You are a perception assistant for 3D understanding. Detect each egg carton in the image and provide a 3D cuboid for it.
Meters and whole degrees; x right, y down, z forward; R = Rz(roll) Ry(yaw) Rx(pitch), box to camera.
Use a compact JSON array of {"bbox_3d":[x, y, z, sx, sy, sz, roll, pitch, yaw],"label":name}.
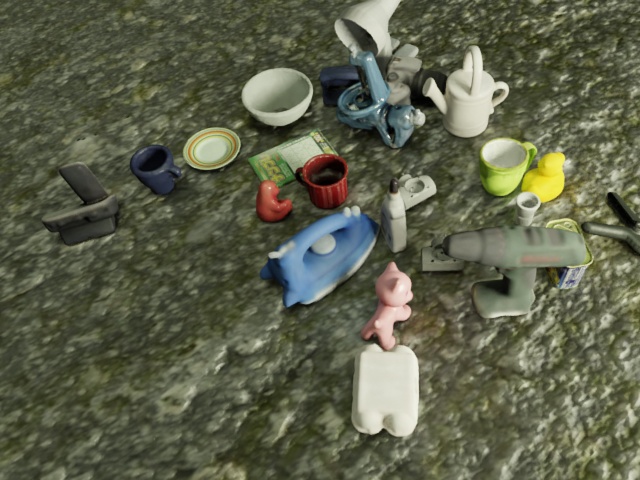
[{"bbox_3d":[0.107,0.242,0.930,0.107,0.069,0.150,0,55,7],"label":"egg carton"}]

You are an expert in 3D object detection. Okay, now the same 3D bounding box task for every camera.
[{"bbox_3d":[0.215,-0.357,1.315,0.136,0.101,0.143,14,58,16],"label":"camera"}]

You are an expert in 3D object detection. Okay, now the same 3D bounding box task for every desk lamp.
[{"bbox_3d":[0.137,-0.488,1.347,0.117,0.214,0.203,30,64,25],"label":"desk lamp"}]

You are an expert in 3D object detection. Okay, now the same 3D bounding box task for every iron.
[{"bbox_3d":[0.010,0.004,1.063,0.259,0.142,0.118,-35,58,-17],"label":"iron"}]

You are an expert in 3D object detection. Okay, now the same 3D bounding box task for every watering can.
[{"bbox_3d":[0.311,-0.320,1.221,0.173,0.194,0.100,-21,55,-8],"label":"watering can"}]

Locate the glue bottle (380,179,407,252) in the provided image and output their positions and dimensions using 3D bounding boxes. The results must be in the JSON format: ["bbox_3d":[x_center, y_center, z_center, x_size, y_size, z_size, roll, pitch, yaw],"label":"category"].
[{"bbox_3d":[0.138,-0.053,1.068,0.037,0.173,0.078,-16,55,-4],"label":"glue bottle"}]

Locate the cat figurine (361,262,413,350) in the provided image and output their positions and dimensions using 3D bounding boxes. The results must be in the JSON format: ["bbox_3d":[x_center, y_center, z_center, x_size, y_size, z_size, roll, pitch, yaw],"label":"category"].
[{"bbox_3d":[0.119,0.108,0.992,0.067,0.118,0.128,20,60,20],"label":"cat figurine"}]

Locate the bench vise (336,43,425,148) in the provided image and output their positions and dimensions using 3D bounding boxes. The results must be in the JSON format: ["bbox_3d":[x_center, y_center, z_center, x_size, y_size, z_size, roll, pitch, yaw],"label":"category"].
[{"bbox_3d":[0.128,-0.316,1.224,0.207,0.220,0.121,9,57,13],"label":"bench vise"}]

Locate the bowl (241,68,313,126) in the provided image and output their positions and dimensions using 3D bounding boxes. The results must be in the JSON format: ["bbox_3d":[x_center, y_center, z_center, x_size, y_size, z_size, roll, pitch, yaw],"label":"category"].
[{"bbox_3d":[-0.097,-0.323,1.345,0.167,0.075,0.167,-3,55,5],"label":"bowl"}]

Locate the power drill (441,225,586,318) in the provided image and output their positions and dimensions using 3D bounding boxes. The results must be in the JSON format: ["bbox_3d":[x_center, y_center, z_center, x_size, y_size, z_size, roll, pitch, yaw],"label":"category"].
[{"bbox_3d":[0.311,0.049,0.955,0.229,0.209,0.075,-7,55,2],"label":"power drill"}]

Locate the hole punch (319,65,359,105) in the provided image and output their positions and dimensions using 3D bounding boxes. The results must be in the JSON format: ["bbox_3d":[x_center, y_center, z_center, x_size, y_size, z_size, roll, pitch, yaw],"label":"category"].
[{"bbox_3d":[0.050,-0.384,1.360,0.108,0.091,0.101,-2,55,6],"label":"hole punch"}]

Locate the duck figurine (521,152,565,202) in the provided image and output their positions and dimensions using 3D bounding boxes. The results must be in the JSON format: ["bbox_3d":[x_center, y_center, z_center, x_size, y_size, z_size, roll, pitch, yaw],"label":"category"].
[{"bbox_3d":[0.450,-0.132,1.140,0.105,0.086,0.077,-41,60,-20],"label":"duck figurine"}]

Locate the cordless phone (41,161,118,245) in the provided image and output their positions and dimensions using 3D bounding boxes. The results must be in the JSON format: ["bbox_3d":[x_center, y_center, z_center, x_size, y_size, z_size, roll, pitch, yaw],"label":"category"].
[{"bbox_3d":[-0.503,-0.085,1.160,0.147,0.185,0.094,-21,55,-8],"label":"cordless phone"}]

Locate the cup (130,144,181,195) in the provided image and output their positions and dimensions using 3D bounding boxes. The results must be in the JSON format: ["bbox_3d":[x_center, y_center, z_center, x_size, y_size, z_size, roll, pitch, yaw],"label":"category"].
[{"bbox_3d":[-0.339,-0.141,1.234,0.117,0.095,0.092,18,59,18],"label":"cup"}]

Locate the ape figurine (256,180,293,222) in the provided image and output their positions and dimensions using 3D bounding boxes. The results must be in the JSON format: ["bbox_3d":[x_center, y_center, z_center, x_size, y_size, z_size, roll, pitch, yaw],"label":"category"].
[{"bbox_3d":[-0.101,-0.086,1.169,0.076,0.092,0.077,-35,58,-16],"label":"ape figurine"}]
